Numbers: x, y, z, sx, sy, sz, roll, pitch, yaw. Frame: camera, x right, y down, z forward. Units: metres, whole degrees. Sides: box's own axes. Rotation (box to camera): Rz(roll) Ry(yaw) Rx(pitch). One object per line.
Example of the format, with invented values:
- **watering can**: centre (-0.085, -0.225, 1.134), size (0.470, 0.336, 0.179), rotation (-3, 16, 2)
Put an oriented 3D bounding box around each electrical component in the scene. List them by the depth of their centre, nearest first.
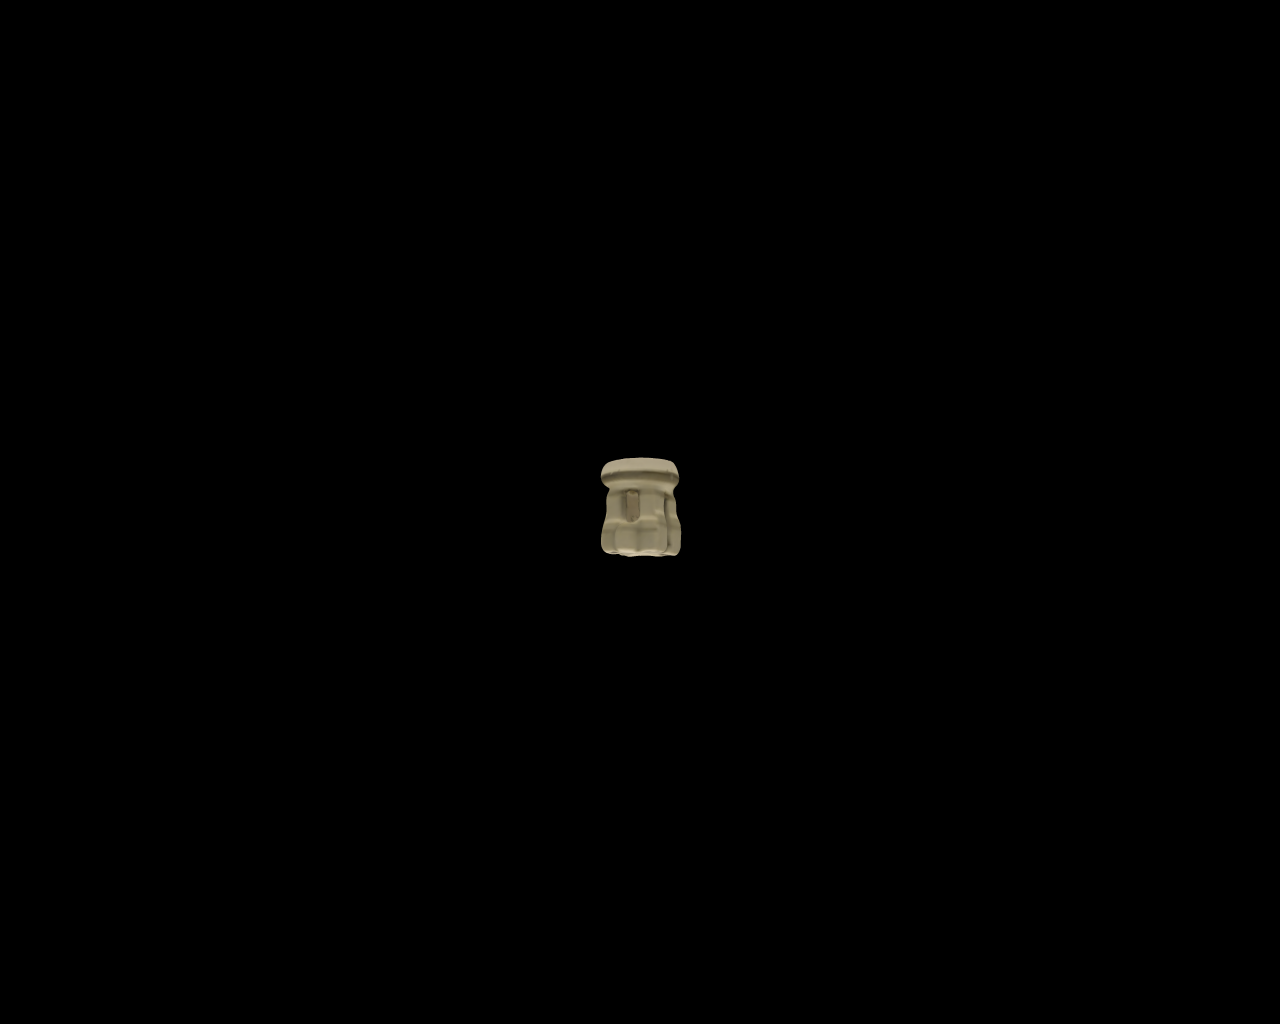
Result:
- **electrical component**: centre (0.001, -0.003, 0.650), size (0.048, 0.055, 0.066), rotation (-2, -7, 19)
